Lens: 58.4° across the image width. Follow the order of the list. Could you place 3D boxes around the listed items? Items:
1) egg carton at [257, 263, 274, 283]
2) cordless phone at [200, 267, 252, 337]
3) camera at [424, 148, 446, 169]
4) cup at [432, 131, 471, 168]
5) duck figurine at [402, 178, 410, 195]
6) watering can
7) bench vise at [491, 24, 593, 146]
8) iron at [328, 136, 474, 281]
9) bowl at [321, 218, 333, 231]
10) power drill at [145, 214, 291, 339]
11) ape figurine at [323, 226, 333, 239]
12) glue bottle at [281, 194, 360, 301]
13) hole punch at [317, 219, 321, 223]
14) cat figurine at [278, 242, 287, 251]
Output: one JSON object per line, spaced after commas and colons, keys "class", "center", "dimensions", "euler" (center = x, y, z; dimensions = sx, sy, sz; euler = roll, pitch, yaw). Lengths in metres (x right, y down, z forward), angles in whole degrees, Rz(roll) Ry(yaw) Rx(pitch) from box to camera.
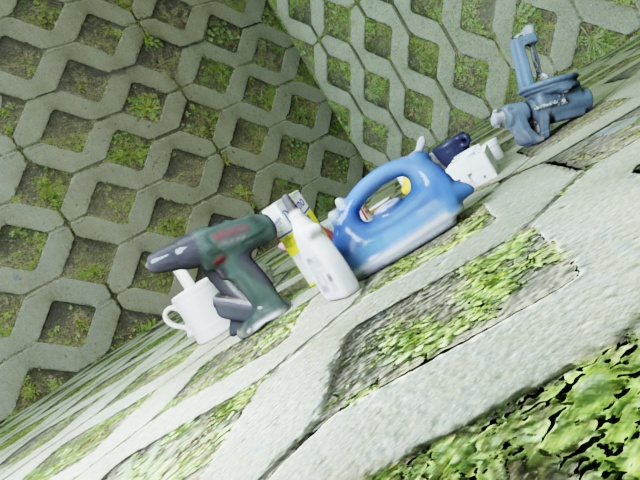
{"class": "egg carton", "center": [-0.200, 0.122, 1.574], "dimensions": [0.150, 0.069, 0.107], "euler": [-28, 6, 37]}
{"class": "cordless phone", "center": [-0.175, 0.079, 1.116], "dimensions": [0.094, 0.185, 0.147], "euler": [-31, 5, 2]}
{"class": "camera", "center": [0.317, -0.212, 1.579], "dimensions": [0.137, 0.101, 0.143], "euler": [-33, 5, -20]}
{"class": "cup", "center": [0.340, -0.207, 1.390], "dimensions": [0.092, 0.095, 0.117], "euler": [-33, 5, -25]}
{"class": "duck figurine", "center": [0.206, -0.101, 1.183], "dimensions": [0.078, 0.086, 0.104], "euler": [-33, 5, -23]}
{"class": "watering can", "center": [-0.263, 0.116, 1.242], "dimensions": [0.173, 0.194, 0.100], "euler": [-35, 6, -37]}
{"class": "bench vise", "center": [0.435, -0.318, 1.169], "dimensions": [0.208, 0.220, 0.121], "euler": [-33, 5, -24]}
{"class": "iron", "center": [0.101, -0.045, 0.900], "dimensions": [0.258, 0.141, 0.118], "euler": [-32, 5, -4]}
{"class": "bowl", "center": [0.049, -0.029, 1.522], "dimensions": [0.167, 0.075, 0.167], "euler": [-31, 4, 3]}
{"class": "power drill", "center": [-0.156, 0.063, 1.009], "dimensions": [0.230, 0.208, 0.075], "euler": [-33, 5, -21]}
{"class": "ape figurine", "center": [0.012, 0.005, 1.284], "dimensions": [0.078, 0.092, 0.076], "euler": [-35, 6, -37]}
{"class": "glue bottle", "center": [-0.008, 0.008, 0.841], "dimensions": [0.037, 0.173, 0.078], "euler": [-34, 5, -26]}
{"class": "hole punch", "center": [-0.034, -0.001, 1.678], "dimensions": [0.109, 0.091, 0.101], "euler": [-32, 5, -10]}
{"class": "cat figurine", "center": [-0.034, 0.005, 1.431], "dimensions": [0.127, 0.118, 0.067], "euler": [-29, 5, 26]}
